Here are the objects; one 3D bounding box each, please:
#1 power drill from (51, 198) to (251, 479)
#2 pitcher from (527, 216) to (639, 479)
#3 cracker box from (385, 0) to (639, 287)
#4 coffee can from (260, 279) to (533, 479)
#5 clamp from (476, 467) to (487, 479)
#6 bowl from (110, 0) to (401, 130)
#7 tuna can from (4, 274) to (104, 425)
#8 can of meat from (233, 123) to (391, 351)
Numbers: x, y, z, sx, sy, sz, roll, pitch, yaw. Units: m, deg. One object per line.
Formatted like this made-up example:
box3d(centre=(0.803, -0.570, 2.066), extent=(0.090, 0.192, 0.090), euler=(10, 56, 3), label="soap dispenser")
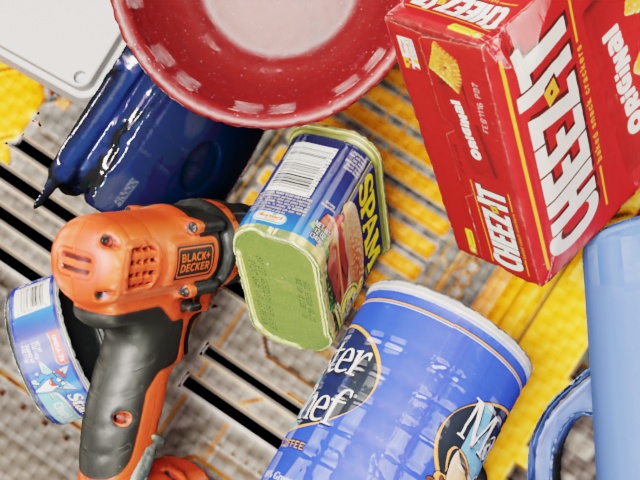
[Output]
box3d(centre=(-0.083, 0.069, 0.591), extent=(0.057, 0.184, 0.188), euler=(12, 99, 28), label="power drill")
box3d(centre=(0.200, 0.112, 0.583), extent=(0.149, 0.145, 0.243), euler=(-1, 77, -12), label="pitcher")
box3d(centre=(0.149, -0.105, 0.568), extent=(0.213, 0.164, 0.072), euler=(-42, 43, -20), label="cracker box")
box3d(centre=(0.039, 0.107, 0.579), extent=(0.103, 0.103, 0.140), euler=(30, 71, 6), label="coffee can")
box3d(centre=(0.080, 0.238, 0.605), extent=(0.164, 0.036, 0.210), euler=(-41, 78, -4), label="clamp")
box3d(centre=(-0.025, -0.139, 0.551), extent=(0.162, 0.055, 0.162), euler=(1, 99, 6), label="bowl")
box3d(centre=(-0.148, 0.062, 0.616), extent=(0.034, 0.086, 0.086), euler=(-20, 81, 0), label="tuna can")
box3d(centre=(-0.004, 0.001, 0.597), extent=(0.057, 0.102, 0.083), euler=(14, 51, 21), label="can of meat")
